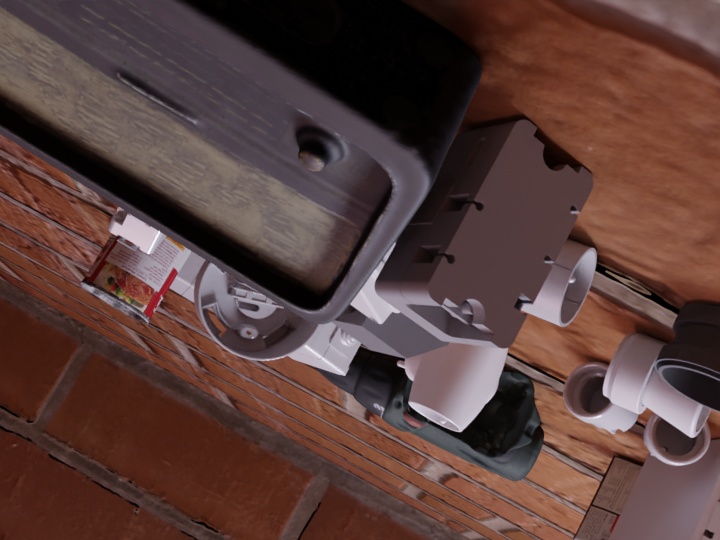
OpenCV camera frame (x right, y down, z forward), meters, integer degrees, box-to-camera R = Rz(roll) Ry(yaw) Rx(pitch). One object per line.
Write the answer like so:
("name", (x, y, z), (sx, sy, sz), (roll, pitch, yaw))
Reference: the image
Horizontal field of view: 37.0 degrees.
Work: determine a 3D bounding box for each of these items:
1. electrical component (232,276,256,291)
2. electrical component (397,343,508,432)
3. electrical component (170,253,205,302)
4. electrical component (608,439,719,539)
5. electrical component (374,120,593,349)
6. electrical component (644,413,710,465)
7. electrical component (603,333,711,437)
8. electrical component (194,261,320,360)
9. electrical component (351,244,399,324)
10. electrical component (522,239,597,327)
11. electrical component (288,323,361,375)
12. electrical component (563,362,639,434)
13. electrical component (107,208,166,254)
("electrical component", (-0.059, -0.016, 0.778), (0.077, 0.044, 0.079), (13, -149, -43))
("electrical component", (0.060, 0.070, 0.795), (0.079, 0.077, 0.044), (16, 160, 46))
("electrical component", (-0.142, 0.010, 1.048), (0.076, 0.047, 0.083), (32, 166, -9))
("electrical component", (0.248, 0.178, 0.776), (0.062, 0.089, 0.150), (29, 166, 0))
("electrical component", (0.053, -0.016, 0.480), (0.050, 0.089, 0.056), (35, 165, -23))
("electrical component", (0.211, 0.111, 0.722), (0.040, 0.040, 0.046), (26, 172, 12))
("electrical component", (0.174, 0.065, 0.617), (0.055, 0.045, 0.045), (23, 165, 27))
("electrical component", (-0.085, 0.022, 0.876), (0.099, 0.099, 0.064), (35, 172, -20))
("electrical component", (-0.016, -0.030, 0.597), (0.113, 0.057, 0.078), (35, 170, 25))
("electrical component", (0.078, -0.005, 0.565), (0.081, 0.043, 0.043), (23, 165, 26))
("electrical component", (-0.038, 0.046, 0.937), (0.061, 0.061, 0.096), (39, 163, -34))
("electrical component", (0.166, 0.088, 0.731), (0.040, 0.040, 0.046), (17, 167, 41))
("electrical component", (-0.153, -0.050, 0.794), (0.042, 0.063, 0.081), (30, -153, -4))
